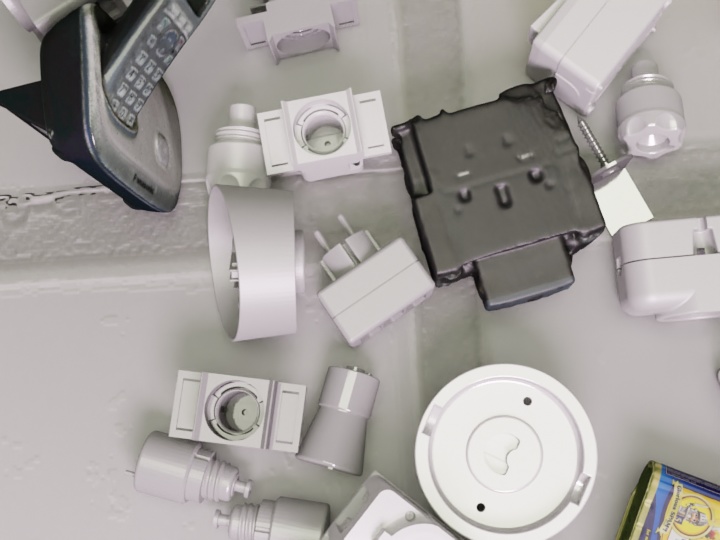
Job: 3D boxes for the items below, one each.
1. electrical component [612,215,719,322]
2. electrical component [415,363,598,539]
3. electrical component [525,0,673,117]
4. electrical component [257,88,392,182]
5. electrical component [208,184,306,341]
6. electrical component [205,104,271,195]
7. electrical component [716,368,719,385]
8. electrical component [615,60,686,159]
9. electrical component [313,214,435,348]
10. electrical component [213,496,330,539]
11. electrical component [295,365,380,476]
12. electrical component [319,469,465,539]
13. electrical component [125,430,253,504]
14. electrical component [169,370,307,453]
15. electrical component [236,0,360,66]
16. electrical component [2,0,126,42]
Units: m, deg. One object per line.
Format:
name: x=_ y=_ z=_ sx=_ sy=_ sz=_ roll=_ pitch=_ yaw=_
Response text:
electrical component: x=0.213 y=0.000 z=0.679 sx=0.095 sy=0.053 sz=0.059 roll=-5 pitch=81 yaw=2
electrical component: x=0.088 y=0.113 z=0.665 sx=0.108 sy=0.060 sz=0.108 roll=0 pitch=81 yaw=3
electrical component: x=0.156 y=-0.161 z=0.703 sx=0.061 sy=0.061 sz=0.096 roll=38 pitch=85 yaw=8
electrical component: x=-0.022 y=-0.086 z=0.700 sx=0.081 sy=0.064 sz=0.042 roll=-10 pitch=82 yaw=2
electrical component: x=-0.067 y=-0.005 z=0.676 sx=0.064 sy=0.099 sz=0.099 roll=-1 pitch=81 yaw=-3
electrical component: x=-0.080 y=-0.078 z=0.713 sx=0.043 sy=0.043 sz=0.062 roll=2 pitch=80 yaw=3
electrical component: x=0.295 y=0.090 z=0.660 sx=0.109 sy=0.056 sz=0.108 roll=-23 pitch=82 yaw=0
electrical component: x=0.189 y=-0.108 z=0.704 sx=0.043 sy=0.043 sz=0.062 roll=0 pitch=62 yaw=3
electrical component: x=0.000 y=0.000 z=0.694 sx=0.066 sy=0.047 sz=0.076 roll=-34 pitch=82 yaw=-3
electrical component: x=-0.053 y=0.162 z=0.676 sx=0.078 sy=0.040 sz=0.040 roll=8 pitch=82 yaw=4
electrical component: x=-0.011 y=0.094 z=0.685 sx=0.044 sy=0.044 sz=0.065 roll=15 pitch=78 yaw=5
electrical component: x=0.052 y=0.220 z=0.631 sx=0.186 sy=0.060 sz=0.105 roll=39 pitch=85 yaw=-5
electrical component: x=-0.107 y=0.129 z=0.684 sx=0.078 sy=0.040 sz=0.040 roll=14 pitch=82 yaw=5
electrical component: x=-0.075 y=0.089 z=0.676 sx=0.081 sy=0.064 sz=0.042 roll=7 pitch=80 yaw=4
electrical component: x=-0.044 y=-0.180 z=0.728 sx=0.081 sy=0.042 sz=0.063 roll=-13 pitch=78 yaw=0
electrical component: x=-0.224 y=-0.224 z=0.712 sx=0.060 sy=0.105 sz=0.186 roll=-34 pitch=81 yaw=-2
